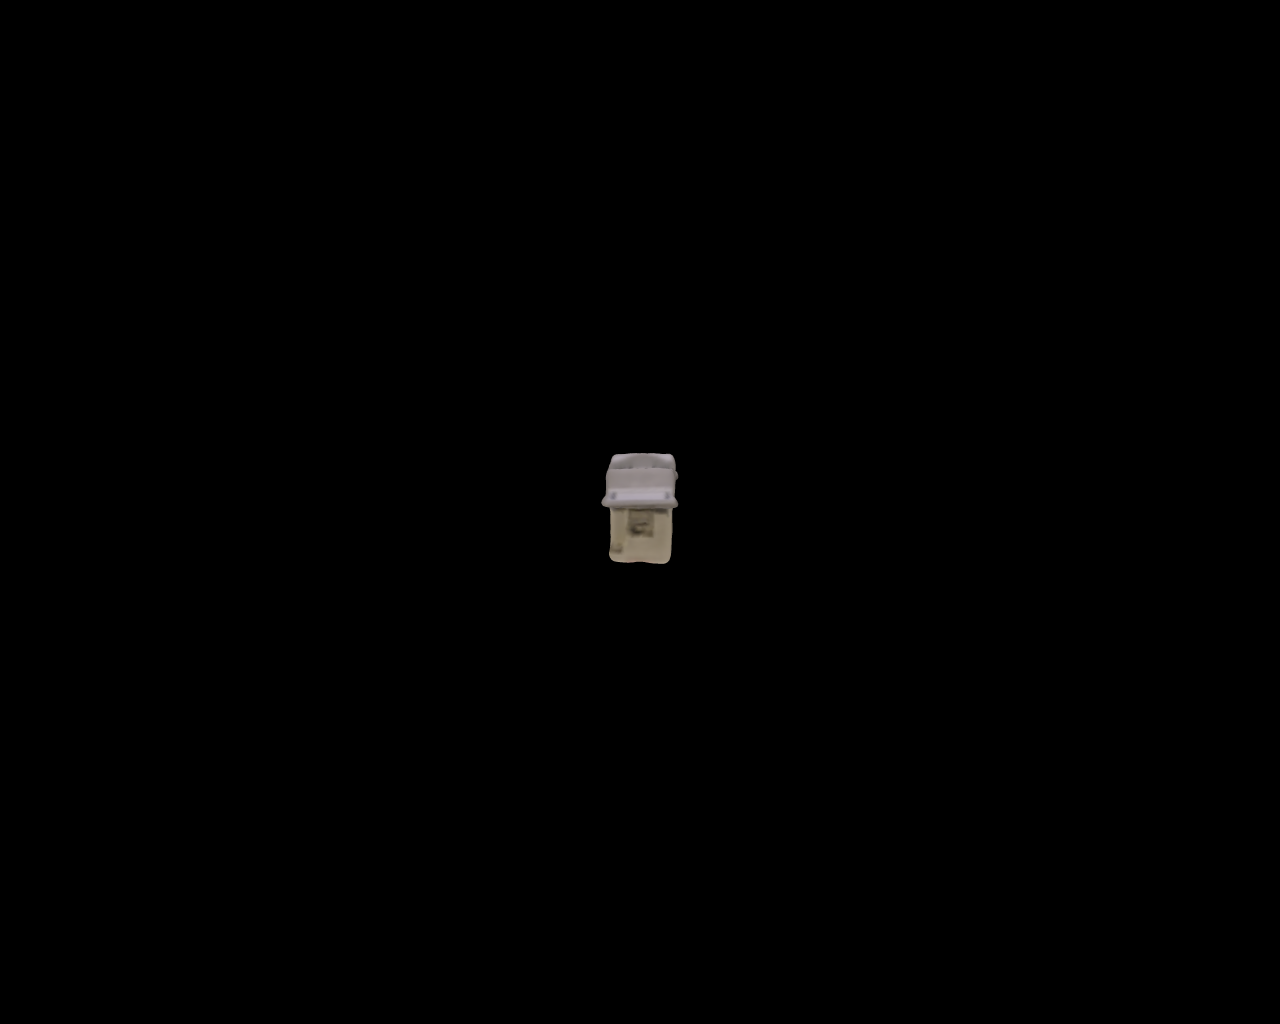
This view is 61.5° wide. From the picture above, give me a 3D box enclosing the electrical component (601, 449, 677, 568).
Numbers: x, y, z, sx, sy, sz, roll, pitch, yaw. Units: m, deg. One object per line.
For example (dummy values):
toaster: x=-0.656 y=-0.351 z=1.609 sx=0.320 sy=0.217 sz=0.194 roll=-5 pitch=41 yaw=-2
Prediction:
electrical component: x=0.001 y=-0.003 z=0.650 sx=0.042 sy=0.063 sz=0.081 roll=1 pitch=16 yaw=4
